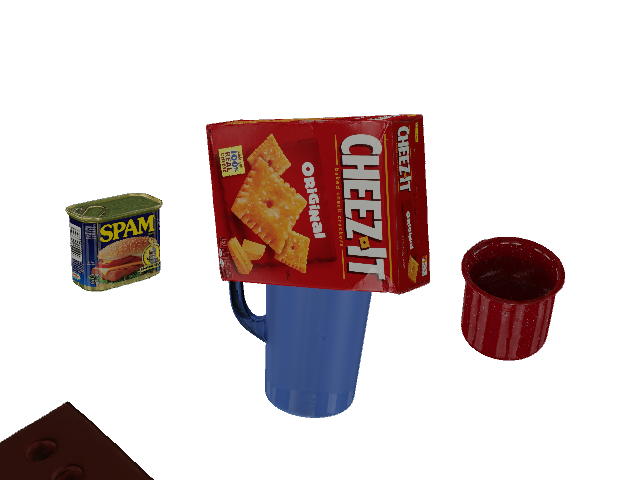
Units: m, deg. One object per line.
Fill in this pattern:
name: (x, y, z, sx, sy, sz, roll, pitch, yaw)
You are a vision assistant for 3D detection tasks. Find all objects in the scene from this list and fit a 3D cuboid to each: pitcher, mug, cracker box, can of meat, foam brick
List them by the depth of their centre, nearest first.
foam brick: (-0.110, 0.123, 0.483, 0.052, 0.051, 0.078, -31, 45, -32)
mug: (0.170, 0.049, 0.996, 0.093, 0.081, 0.117, -12, 41, -13)
cracker box: (-0.005, -0.038, 1.041, 0.214, 0.164, 0.071, 3, 12, 33)
can of meat: (-0.221, 0.001, 1.153, 0.101, 0.084, 0.058, -15, 26, -41)
pitcher: (-0.015, 0.076, 1.234, 0.149, 0.243, 0.144, 23, 27, 39)
